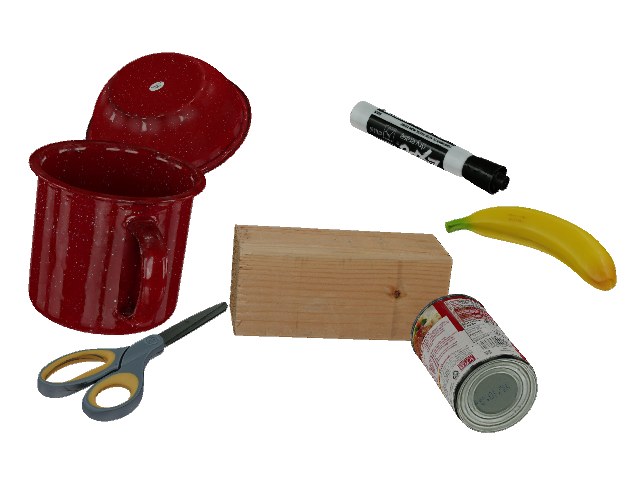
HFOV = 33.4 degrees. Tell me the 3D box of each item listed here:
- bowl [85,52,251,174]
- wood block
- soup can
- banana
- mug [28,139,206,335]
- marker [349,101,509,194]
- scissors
[{"bbox_3d":[-0.148,-0.127,1.002,0.162,0.162,0.055,0,-40,9],"label":"bowl"},{"bbox_3d":[0.016,0.043,1.064,0.206,0.091,0.090,3,16,-9],"label":"wood block"},{"bbox_3d":[0.118,0.094,0.830,0.068,0.068,0.102,0,24,-15],"label":"soup can"},{"bbox_3d":[0.214,0.003,1.025,0.069,0.037,0.198,-39,37,-26],"label":"banana"},{"bbox_3d":[-0.107,0.003,0.568,0.093,0.081,0.117,-2,25,-32],"label":"mug"},{"bbox_3d":[0.069,-0.060,0.686,0.121,0.020,0.020,30,17,33],"label":"marker"},{"bbox_3d":[-0.143,0.104,0.923,0.201,0.016,0.096,-16,38,-33],"label":"scissors"}]
